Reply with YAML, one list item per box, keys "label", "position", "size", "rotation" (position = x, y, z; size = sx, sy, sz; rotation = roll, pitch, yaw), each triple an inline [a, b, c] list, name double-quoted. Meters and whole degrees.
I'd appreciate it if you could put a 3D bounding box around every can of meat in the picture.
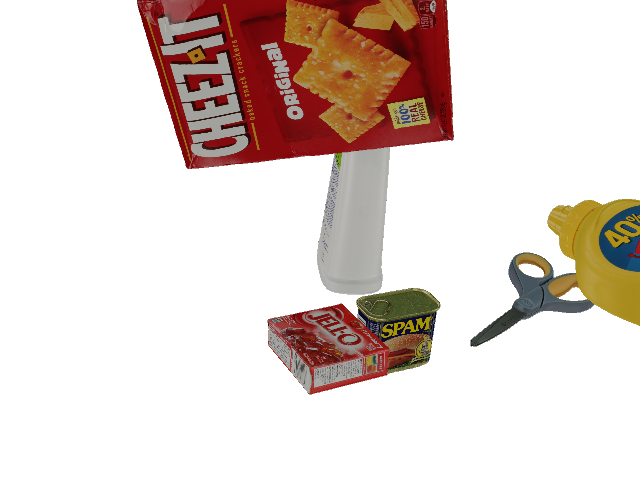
- label: "can of meat"
  position: [0.092, 0.113, 1.316]
  size: [0.101, 0.084, 0.057]
  rotation: [-8, 29, -25]

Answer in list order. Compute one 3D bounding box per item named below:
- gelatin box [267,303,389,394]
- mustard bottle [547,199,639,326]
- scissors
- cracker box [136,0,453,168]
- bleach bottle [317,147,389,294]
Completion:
- label: "gelatin box"
  position: [0.005, 0.088, 0.897]
  size: [0.073, 0.030, 0.089]
  rotation: [-10, 27, -23]
- label: "mustard bottle"
  position: [0.216, 0.019, 0.654]
  size: [0.096, 0.058, 0.192]
  rotation: [-26, 36, -27]
- label: "scissors"
  position: [0.178, 0.050, 0.980]
  size: [0.201, 0.016, 0.096]
  rotation: [-10, 38, -38]
- label: "cracker box"
  position: [-0.012, -0.141, 0.793]
  size: [0.214, 0.072, 0.164]
  rotation: [-6, -44, 5]
- label: "bleach bottle"
  position: [0.042, -0.075, 1.119]
  size: [0.068, 0.251, 0.102]
  rotation: [1, 29, -9]
